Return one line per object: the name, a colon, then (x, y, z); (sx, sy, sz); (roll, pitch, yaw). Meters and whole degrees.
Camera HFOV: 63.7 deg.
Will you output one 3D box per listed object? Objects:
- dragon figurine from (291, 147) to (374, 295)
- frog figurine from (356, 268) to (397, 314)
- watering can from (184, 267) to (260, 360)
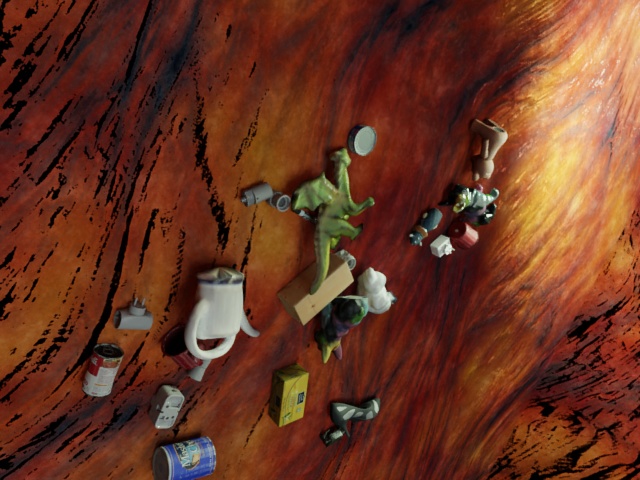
dragon figurine: (0.004, -0.071, 1.420); (0.240, 0.415, 0.122); (37, -18, -35)
frog figurine: (0.167, 0.163, 1.649); (0.122, 0.140, 0.157); (-30, -27, 8)
watering can: (-0.239, 0.180, 1.325); (0.104, 0.225, 0.347); (4, 0, 20)
